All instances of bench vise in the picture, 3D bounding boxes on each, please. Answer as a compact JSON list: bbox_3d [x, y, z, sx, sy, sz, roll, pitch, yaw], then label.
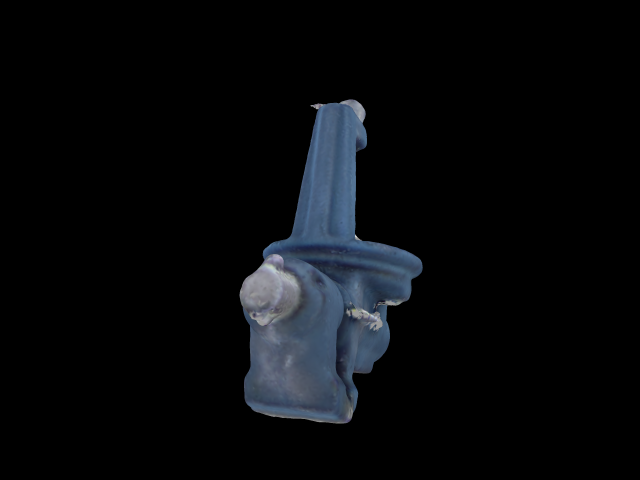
[{"bbox_3d":[0.016,0.001,0.399,0.121,0.220,0.207,0,2,2],"label":"bench vise"}]
